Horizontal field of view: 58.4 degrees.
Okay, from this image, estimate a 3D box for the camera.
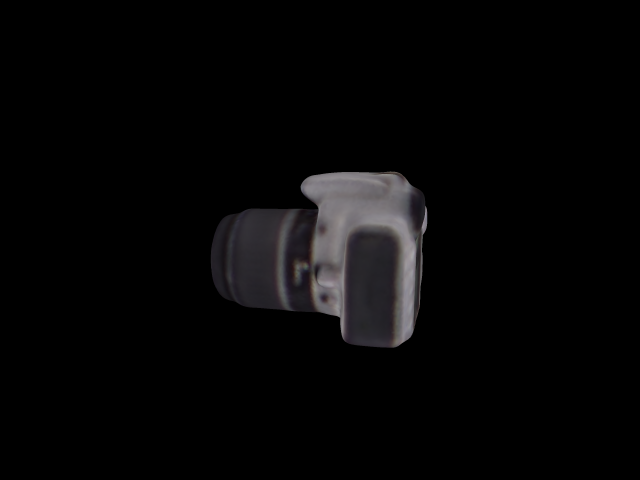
[{"bbox_3d":[0.004,0.001,0.400,0.136,0.101,0.143,2,11,12],"label":"camera"}]
